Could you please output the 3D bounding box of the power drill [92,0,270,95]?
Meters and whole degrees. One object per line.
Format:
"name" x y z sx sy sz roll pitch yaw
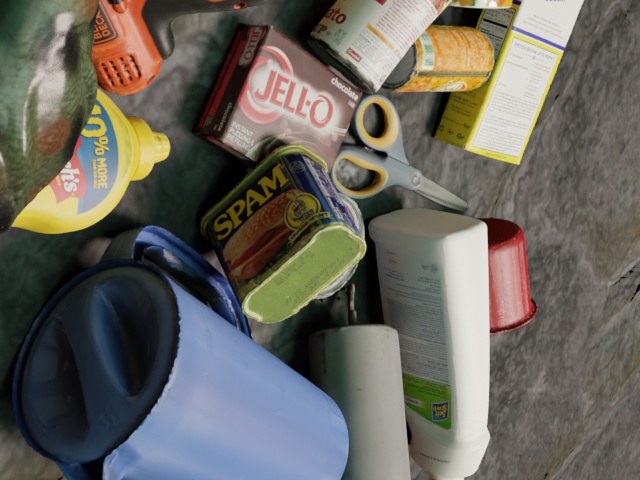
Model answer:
"power drill" -0.078 -0.182 0.614 0.187 0.057 0.184 -16 138 5

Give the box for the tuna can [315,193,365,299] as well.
"tuna can" -0.006 0.001 0.843 0.085 0.034 0.086 -18 116 -42

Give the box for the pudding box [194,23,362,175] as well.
"pudding box" -0.029 -0.093 0.783 0.113 0.039 0.090 29 82 -48

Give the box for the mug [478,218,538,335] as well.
"mug" 0.153 0.026 0.988 0.117 0.093 0.081 -49 134 -60

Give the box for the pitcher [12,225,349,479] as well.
"pitcher" -0.080 0.108 0.743 0.149 0.145 0.242 -51 140 0

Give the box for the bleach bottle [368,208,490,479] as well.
"bleach bottle" 0.099 0.104 0.923 0.067 0.103 0.251 -17 111 -39

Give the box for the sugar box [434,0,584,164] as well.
"sugar box" 0.171 -0.161 0.951 0.093 0.048 0.176 7 105 -49

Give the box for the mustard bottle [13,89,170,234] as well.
"mustard bottle" -0.169 -0.050 0.632 0.191 0.058 0.096 -9 90 -46

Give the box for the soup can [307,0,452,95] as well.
"soup can" 0.047 -0.168 0.799 0.102 0.069 0.068 -51 136 1

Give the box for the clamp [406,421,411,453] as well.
"clamp" 0.061 0.170 0.969 0.171 0.039 0.120 -60 141 -22

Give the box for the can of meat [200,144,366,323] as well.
"can of meat" -0.026 -0.002 0.752 0.102 0.084 0.057 -41 140 16

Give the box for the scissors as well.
"scissors" 0.077 -0.072 0.919 0.201 0.016 0.096 0 104 -47
